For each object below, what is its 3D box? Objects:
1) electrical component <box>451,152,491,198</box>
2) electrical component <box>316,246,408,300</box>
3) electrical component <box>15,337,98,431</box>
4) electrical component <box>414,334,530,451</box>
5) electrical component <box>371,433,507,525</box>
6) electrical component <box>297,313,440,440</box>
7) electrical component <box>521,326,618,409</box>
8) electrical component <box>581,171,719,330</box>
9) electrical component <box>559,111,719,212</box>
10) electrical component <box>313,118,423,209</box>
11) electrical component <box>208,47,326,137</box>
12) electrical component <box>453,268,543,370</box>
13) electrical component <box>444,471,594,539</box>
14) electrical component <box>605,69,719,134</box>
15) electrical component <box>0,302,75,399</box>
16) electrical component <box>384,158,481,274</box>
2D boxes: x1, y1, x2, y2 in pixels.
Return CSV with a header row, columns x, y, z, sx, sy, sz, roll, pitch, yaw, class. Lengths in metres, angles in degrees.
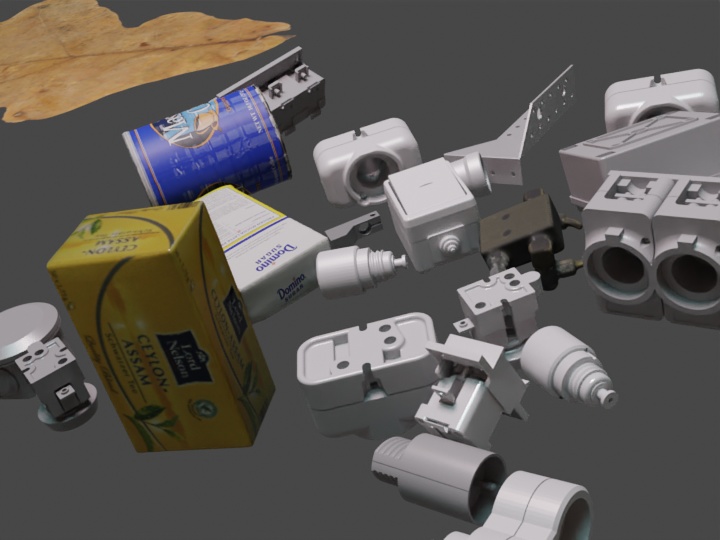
x,y,z,sx,sy,sz,roll,pitch,yaw,class
0.090,-0.080,0.960,0.046,0.040,0.040,-17,31,12,electrical component
0.000,0.000,0.876,0.078,0.040,0.040,-10,32,12,electrical component
-0.233,0.091,0.832,0.048,0.055,0.066,-30,33,-21,electrical component
0.070,0.082,0.685,0.042,0.081,0.063,13,65,40,electrical component
0.044,0.123,0.656,0.081,0.043,0.043,10,41,38,electrical component
0.011,0.075,0.733,0.095,0.059,0.053,-14,31,5,electrical component
0.138,0.067,0.700,0.040,0.040,0.078,-27,32,-16,electrical component
0.233,-0.009,0.727,0.150,0.089,0.061,8,40,36,electrical component
0.227,-0.083,0.849,0.109,0.056,0.108,-19,11,-3,electrical component
0.009,-0.098,1.014,0.095,0.053,0.059,-18,31,-1,electrical component
-0.099,-0.182,1.190,0.063,0.078,0.121,36,56,27,electrical component
0.100,0.037,0.752,0.066,0.055,0.048,-21,31,-6,electrical component
0.063,0.162,0.575,0.074,0.052,0.138,8,39,36,electrical component
0.265,-0.134,0.943,0.095,0.053,0.059,-7,33,17,electrical component
-0.283,0.067,0.900,0.080,0.051,0.080,-13,31,8,electrical component
0.062,-0.046,0.896,0.062,0.061,0.096,-19,31,-3,electrical component
